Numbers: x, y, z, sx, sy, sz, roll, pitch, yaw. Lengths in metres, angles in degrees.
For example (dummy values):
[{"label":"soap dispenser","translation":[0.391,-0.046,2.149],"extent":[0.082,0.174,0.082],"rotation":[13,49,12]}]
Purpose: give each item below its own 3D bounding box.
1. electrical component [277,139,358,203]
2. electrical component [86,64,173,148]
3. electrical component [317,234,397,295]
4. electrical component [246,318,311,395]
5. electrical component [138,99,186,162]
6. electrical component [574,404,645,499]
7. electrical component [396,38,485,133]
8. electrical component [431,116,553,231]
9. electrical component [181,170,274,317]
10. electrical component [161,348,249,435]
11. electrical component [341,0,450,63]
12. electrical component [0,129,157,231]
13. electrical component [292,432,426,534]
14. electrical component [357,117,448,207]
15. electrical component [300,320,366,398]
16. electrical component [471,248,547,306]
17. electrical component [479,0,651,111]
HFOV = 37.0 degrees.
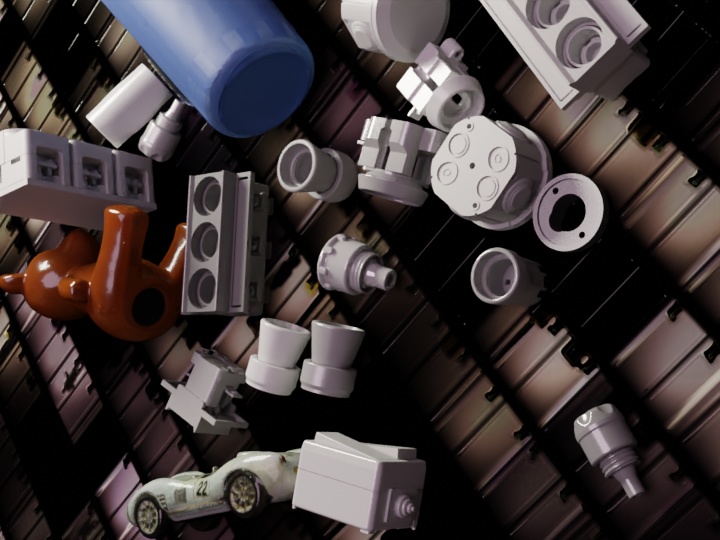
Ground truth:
[{"label":"electrical component","translation":[-0.035,-0.082,0.901],"extent":[0.045,0.055,0.045],"rotation":[-8,77,39]},{"label":"electrical component","translation":[-0.233,-0.166,1.083],"extent":[0.077,0.043,0.079],"rotation":[-45,20,-4]},{"label":"electrical component","translation":[0.000,0.000,0.867],"extent":[0.062,0.048,0.048],"rotation":[19,95,33]},{"label":"electrical component","translation":[-0.070,0.073,0.911],"extent":[0.045,0.045,0.055],"rotation":[21,96,40]},{"label":"electrical component","translation":[-0.190,-0.138,1.054],"extent":[0.035,0.035,0.061],"rotation":[41,107,36]},{"label":"electrical component","translation":[0.168,0.121,0.711],"extent":[0.035,0.035,0.061],"rotation":[-40,61,28]},{"label":"electrical component","translation":[0.066,-0.139,0.835],"extent":[0.066,0.048,0.055],"rotation":[-52,47,21]},{"label":"electrical component","translation":[0.097,-0.072,0.793],"extent":[0.080,0.051,0.080],"rotation":[-8,77,39]},{"label":"electrical component","translation":[-0.117,-0.021,0.954],"extent":[0.079,0.063,0.121],"rotation":[-4,80,39]},{"label":"electrical component","translation":[-0.134,0.108,0.961],"extent":[0.081,0.042,0.063],"rotation":[28,97,38]},{"label":"electrical component","translation":[0.029,-0.208,0.855],"extent":[0.051,0.080,0.080],"rotation":[22,97,45]},{"label":"electrical component","translation":[-0.286,-0.089,1.049],"extent":[0.089,0.150,0.061],"rotation":[-16,74,37]},{"label":"electrical component","translation":[0.005,0.162,0.822],"extent":[0.096,0.062,0.061],"rotation":[8,88,40]},{"label":"electrical component","translation":[0.031,-0.084,0.846],"extent":[0.078,0.058,0.057],"rotation":[16,90,40]},{"label":"electrical component","translation":[-0.023,0.072,0.872],"extent":[0.045,0.045,0.055],"rotation":[13,91,40]},{"label":"electrical component","translation":[0.109,0.007,0.772],"extent":[0.040,0.046,0.040],"rotation":[-8,78,39]},{"label":"electrical component","translation":[0.147,-0.179,0.761],"extent":[0.079,0.063,0.121],"rotation":[-44,57,25]}]
